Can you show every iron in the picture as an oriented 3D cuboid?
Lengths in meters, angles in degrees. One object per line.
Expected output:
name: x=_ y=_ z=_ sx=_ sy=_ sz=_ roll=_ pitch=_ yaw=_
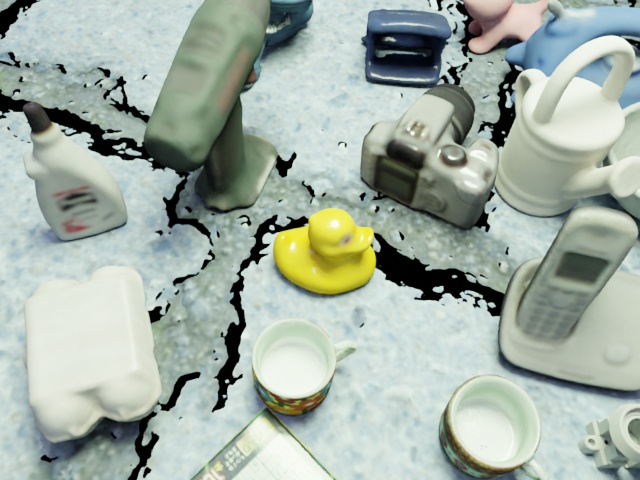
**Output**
iron: x=0.359 y=-0.211 z=0.669 sx=0.258 sy=0.141 sz=0.118 roll=4 pitch=57 yaw=1

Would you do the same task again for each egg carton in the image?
egg carton: x=-0.200 y=0.096 z=0.504 sx=0.107 sy=0.069 sz=0.150 roll=-16 pitch=59 yaw=-11

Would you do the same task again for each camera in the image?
camera: x=0.134 y=-0.109 z=0.623 sx=0.143 sy=0.101 sz=0.137 roll=27 pitch=61 yaw=15

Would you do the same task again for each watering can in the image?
watering can: x=0.254 y=-0.113 z=0.573 sx=0.101 sy=0.194 sz=0.172 roll=-37 pitch=65 yaw=-22

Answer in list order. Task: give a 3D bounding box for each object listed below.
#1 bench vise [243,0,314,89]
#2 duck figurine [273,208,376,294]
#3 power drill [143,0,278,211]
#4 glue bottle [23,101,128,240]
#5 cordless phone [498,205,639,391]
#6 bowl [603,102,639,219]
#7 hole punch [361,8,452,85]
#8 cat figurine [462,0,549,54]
bench vise: x=-0.073 y=-0.298 z=0.668 sx=0.121 sy=0.220 sz=0.207 roll=16 pitch=59 yaw=9
duck figurine: x=0.005 y=0.002 z=0.558 sx=0.104 sy=0.086 sz=0.077 roll=7 pitch=58 yaw=4
power drill: x=-0.092 y=-0.138 z=0.572 sx=0.075 sy=0.208 sz=0.230 roll=15 pitch=58 yaw=9
glue bottle: x=-0.241 y=-0.065 z=0.543 sx=0.078 sy=0.173 sz=0.037 roll=-21 pitch=60 yaw=-14
cordless phone: x=0.238 y=0.047 z=0.476 sx=0.147 sy=0.185 sz=0.094 roll=10 pitch=58 yaw=5
bowl: x=0.378 y=-0.068 z=0.618 sx=0.167 sy=0.075 sz=0.167 roll=1 pitch=58 yaw=-1
hole punch: x=0.107 y=-0.262 z=0.725 sx=0.108 sy=0.091 sz=0.101 roll=5 pitch=58 yaw=2
cat figurine: x=0.237 y=-0.303 z=0.738 sx=0.127 sy=0.118 sz=0.067 roll=8 pitch=58 yaw=4
